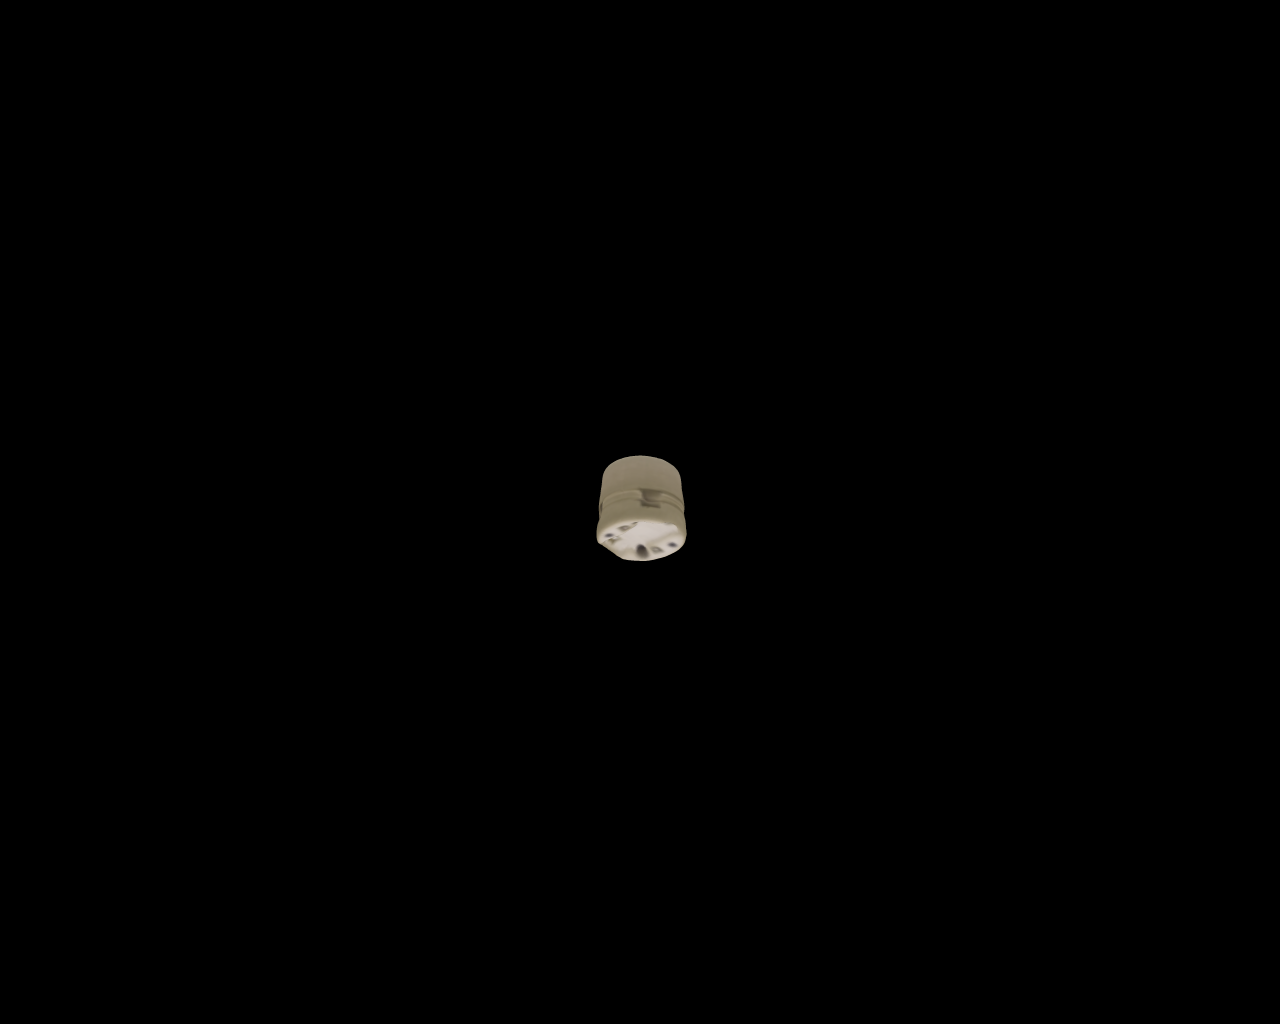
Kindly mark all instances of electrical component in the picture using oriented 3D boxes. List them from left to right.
[{"bbox_3d":[0.001,-0.003,0.650,0.055,0.047,0.055,0,-31,0],"label":"electrical component"}]
